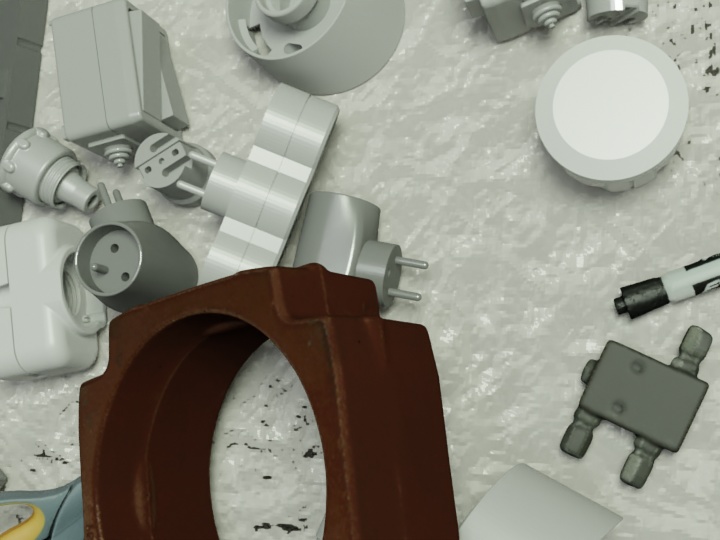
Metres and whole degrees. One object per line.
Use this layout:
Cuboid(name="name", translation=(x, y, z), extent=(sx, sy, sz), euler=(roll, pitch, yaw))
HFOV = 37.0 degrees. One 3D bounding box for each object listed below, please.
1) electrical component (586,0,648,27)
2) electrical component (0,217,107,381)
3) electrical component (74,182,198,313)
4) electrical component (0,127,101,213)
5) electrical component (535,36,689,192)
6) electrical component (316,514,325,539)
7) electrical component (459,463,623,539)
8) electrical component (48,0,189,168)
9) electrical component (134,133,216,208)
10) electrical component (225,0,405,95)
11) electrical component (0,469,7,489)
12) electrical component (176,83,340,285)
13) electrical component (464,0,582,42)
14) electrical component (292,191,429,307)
Cuboid(name="electrical component", translation=(0.146, -0.166, 0.612), extent=(0.040, 0.040, 0.046), euler=(-2, 87, 16))
Cuboid(name="electrical component", translation=(-0.200, 0.018, 0.676), extent=(0.059, 0.054, 0.095), euler=(-11, 79, 14))
Cuboid(name="electrical component", translation=(-0.140, -0.017, 0.652), extent=(0.043, 0.077, 0.079), euler=(-27, 75, 11))
Cuboid(name="electrical component", translation=(-0.197, -0.059, 0.692), extent=(0.062, 0.048, 0.048), euler=(31, 91, 11))
Cuboid(name="electrical component", translation=(0.140, -0.084, 0.595), extent=(0.080, 0.051, 0.080), euler=(-2, 81, 16))
Cuboid(name="electrical component", translation=(-0.011, 0.160, 0.607), extent=(0.044, 0.044, 0.065), euler=(22, 83, 18))
Cuboid(name="electrical component", translation=(0.082, 0.150, 0.553), extent=(0.064, 0.099, 0.099), euler=(33, 92, 24))
Cuboid(name="electrical component", translation=(-0.148, -0.112, 0.676), extent=(0.061, 0.062, 0.096), euler=(-13, 78, 14))
Cuboid(name="electrical component", translation=(-0.114, -0.063, 0.667), extent=(0.040, 0.046, 0.040), euler=(-2, 81, 16))
Cuboid(name="electrical component", translation=(-0.030, -0.162, 0.662), extent=(0.099, 0.064, 0.099), euler=(-7, 75, 28))
Cuboid(name="electrical component", translation=(-0.278, 0.154, 0.674), extent=(0.061, 0.062, 0.096), euler=(36, 93, 18))
Cuboid(name="electrical component", translation=(-0.071, -0.047, 0.638), extent=(0.074, 0.052, 0.138), euler=(22, 88, -2))
Cuboid(name="electrical component", translation=(0.085, -0.177, 0.618), extent=(0.061, 0.062, 0.096), euler=(-21, 77, 12))
Cuboid(name="electrical component", translation=(0.000, 0.000, 0.625), extent=(0.079, 0.044, 0.077), euler=(10, 82, 17))
